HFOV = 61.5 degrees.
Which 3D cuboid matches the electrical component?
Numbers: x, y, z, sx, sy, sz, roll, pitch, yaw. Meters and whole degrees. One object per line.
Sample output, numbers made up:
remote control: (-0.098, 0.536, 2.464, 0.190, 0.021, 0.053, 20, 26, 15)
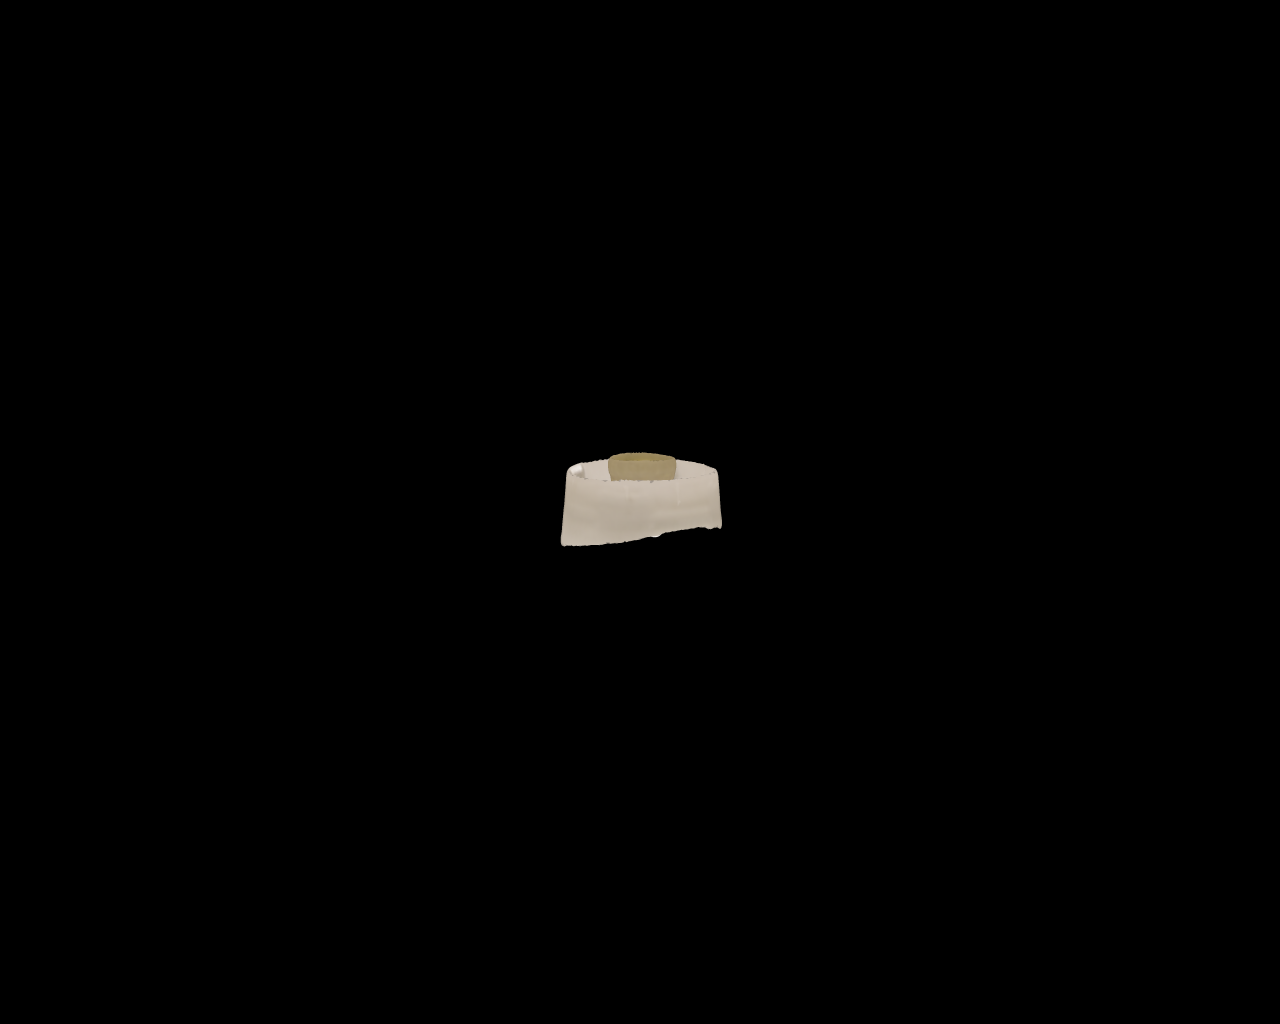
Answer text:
electrical component: (0.001, -0.003, 0.650, 0.099, 0.064, 0.099, 0, 12, 0)
